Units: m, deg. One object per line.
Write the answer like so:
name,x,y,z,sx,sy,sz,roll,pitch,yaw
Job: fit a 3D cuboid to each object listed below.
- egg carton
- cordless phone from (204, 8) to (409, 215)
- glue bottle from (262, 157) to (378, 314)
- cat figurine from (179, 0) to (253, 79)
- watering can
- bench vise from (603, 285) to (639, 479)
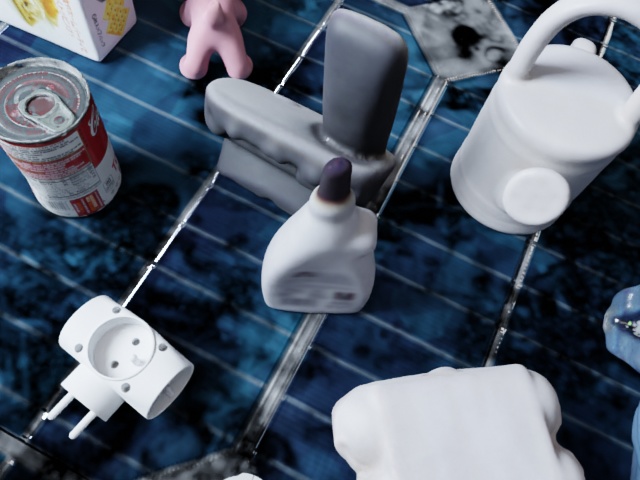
egg carton,0.085,0.134,0.357,0.150,0.069,0.107,-7,65,-10
cordless phone,-0.010,-0.100,0.396,0.147,0.185,0.094,26,64,7
glue bottle,0.003,0.001,0.355,0.078,0.173,0.037,5,63,-4
cat figurine,-0.094,-0.219,0.483,0.067,0.118,0.127,-7,65,-9
watering can,0.168,-0.083,0.403,0.101,0.194,0.173,5,63,-3
bench vise,0.236,0.069,0.321,0.121,0.220,0.207,-2,64,-7
